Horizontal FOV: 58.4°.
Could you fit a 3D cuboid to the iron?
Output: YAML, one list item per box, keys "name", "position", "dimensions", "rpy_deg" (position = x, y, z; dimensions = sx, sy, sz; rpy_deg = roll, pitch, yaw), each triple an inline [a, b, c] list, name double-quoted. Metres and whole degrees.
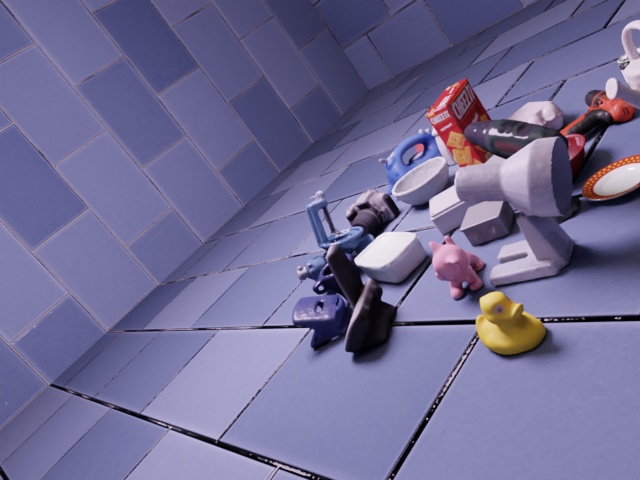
- name: "iron"
  position: [0.286, -0.245, 1.670]
  dimensions: [0.259, 0.141, 0.118]
  rpy_deg: [-43, 18, -19]

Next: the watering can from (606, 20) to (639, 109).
- name: "watering can"
  position: [0.628, -0.323, 1.083]
  dimensions: [0.173, 0.194, 0.100]
  rpy_deg: [-43, 18, -18]

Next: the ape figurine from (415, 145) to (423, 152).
- name: "ape figurine"
  position: [0.324, -0.280, 1.775]
  dimensions: [0.077, 0.092, 0.076]
  rpy_deg: [-23, 22, 40]

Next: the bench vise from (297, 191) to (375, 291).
- name: "bench vise"
  position: [0.019, 0.004, 1.400]
  dimensions: [0.208, 0.220, 0.121]
  rpy_deg: [-46, 19, -28]

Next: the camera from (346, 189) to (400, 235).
- name: "camera"
  position: [0.124, -0.065, 1.586]
  dimensions: [0.142, 0.101, 0.137]
  rpy_deg: [-20, 23, 45]

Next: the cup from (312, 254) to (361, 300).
- name: "cup"
  position: [0.049, 0.102, 1.296]
  dimensions: [0.118, 0.095, 0.091]
  rpy_deg: [-41, 17, -13]

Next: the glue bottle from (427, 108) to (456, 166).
- name: "glue bottle"
  position: [0.352, -0.301, 1.630]
  dimensions: [0.078, 0.173, 0.037]
  rpy_deg: [-47, 19, -30]

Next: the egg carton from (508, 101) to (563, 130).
- name: "egg carton"
  position: [0.531, -0.293, 1.425]
  dimensions: [0.107, 0.069, 0.150]
  rpy_deg: [-38, 16, -3]

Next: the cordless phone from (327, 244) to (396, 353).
- name: "cordless phone"
  position: [0.055, 0.110, 1.100]
  dimensions: [0.094, 0.185, 0.148]
  rpy_deg: [-28, 19, 27]

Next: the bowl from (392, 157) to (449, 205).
- name: "bowl"
  position: [0.280, -0.144, 1.527]
  dimensions: [0.167, 0.075, 0.167]
  rpy_deg: [-34, 17, 12]

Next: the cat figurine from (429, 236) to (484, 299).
- name: "cat figurine"
  position: [0.240, 0.038, 1.034]
  dimensions: [0.067, 0.118, 0.128]
  rpy_deg: [-29, 18, 26]

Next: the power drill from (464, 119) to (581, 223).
- name: "power drill"
  position: [0.378, -0.133, 1.055]
  dimensions: [0.076, 0.209, 0.229]
  rpy_deg: [-40, 17, -11]

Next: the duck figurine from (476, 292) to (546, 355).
- name: "duck figurine"
  position: [0.264, 0.113, 0.836]
  dimensions: [0.078, 0.086, 0.104]
  rpy_deg: [-46, 19, -27]

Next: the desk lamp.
- name: "desk lamp"
  position: [0.325, -0.046, 0.919]
  dimensions: [0.202, 0.214, 0.118]
  rpy_deg: [-20, 24, 45]

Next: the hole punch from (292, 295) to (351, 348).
- name: "hole punch"
  position: [0.004, 0.160, 1.236]
  dimensions: [0.101, 0.091, 0.108]
  rpy_deg: [-31, 18, 21]
